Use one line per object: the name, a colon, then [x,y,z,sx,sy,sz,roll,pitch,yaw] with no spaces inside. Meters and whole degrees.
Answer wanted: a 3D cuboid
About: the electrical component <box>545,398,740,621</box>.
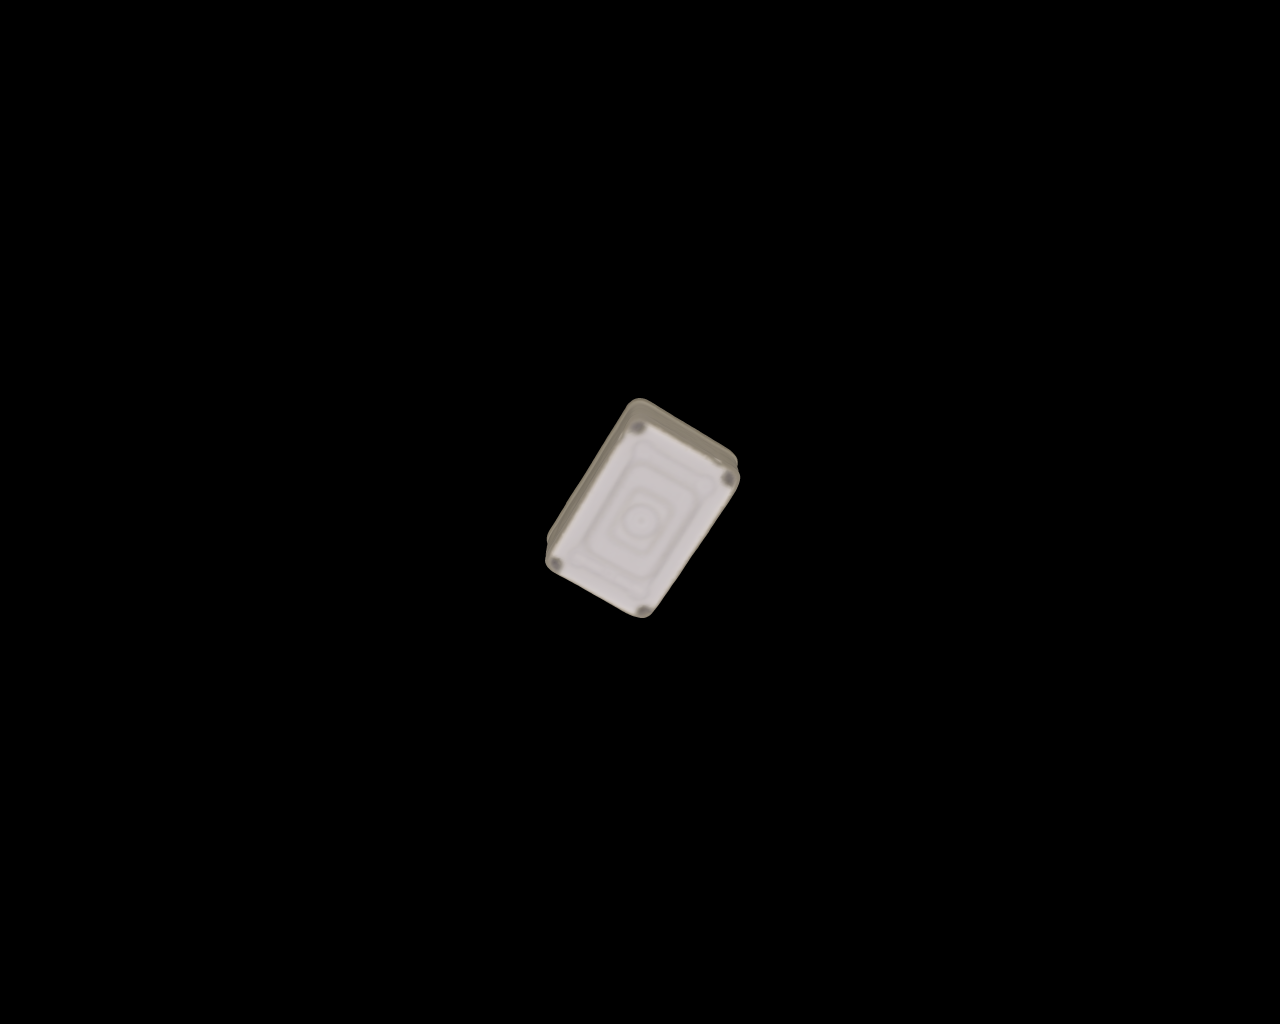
electrical component: [0.001,-0.003,0.650,0.078,0.113,0.057,30,16,-9]
